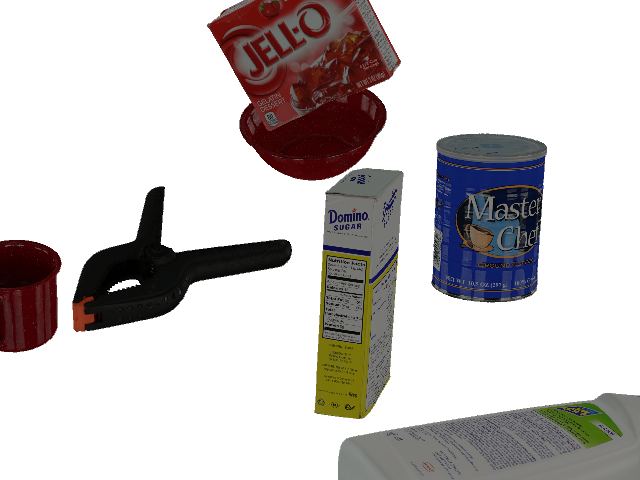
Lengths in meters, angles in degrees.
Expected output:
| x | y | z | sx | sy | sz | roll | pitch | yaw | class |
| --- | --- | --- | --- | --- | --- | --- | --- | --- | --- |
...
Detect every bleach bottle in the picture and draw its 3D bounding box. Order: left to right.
| x | y | z | sx | sy | sz | roll | pitch | yaw | class |
| --- | --- | --- | --- | --- | --- | --- | --- | --- | --- |
| 0.142 | 0.140 | 0.646 | 0.250 | 0.068 | 0.103 | -7 | 22 | -21 | bleach bottle |

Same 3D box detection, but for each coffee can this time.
| x | y | z | sx | sy | sz | roll | pitch | yaw | class |
| --- | --- | --- | --- | --- | --- | --- | --- | --- | --- |
| 0.159 | -0.024 | 1.018 | 0.103 | 0.140 | 0.103 | 0 | 17 | 0 | coffee can |

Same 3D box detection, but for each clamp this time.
| x | y | z | sx | sy | sz | roll | pitch | yaw | class |
| --- | --- | --- | --- | --- | --- | --- | --- | --- | --- |
| -0.151 | 0.017 | 0.958 | 0.165 | 0.036 | 0.209 | 27 | 39 | 31 | clamp |

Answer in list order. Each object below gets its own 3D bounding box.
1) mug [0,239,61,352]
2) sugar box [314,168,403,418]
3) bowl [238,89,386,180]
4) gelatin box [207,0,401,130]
| x | y | z | sx | sy | sz | roll | pitch | yaw | class |
| --- | --- | --- | --- | --- | --- | --- | --- | --- | --- |
| -0.307 | 0.063 | 1.055 | 0.093 | 0.081 | 0.117 | 9 | 31 | 4 | mug |
| 0.030 | 0.039 | 0.821 | 0.048 | 0.176 | 0.093 | 5 | 16 | 16 | sugar box |
| -0.007 | -0.114 | 1.179 | 0.162 | 0.055 | 0.162 | -3 | 39 | 2 | bowl |
| -0.010 | -0.113 | 0.614 | 0.089 | 0.073 | 0.030 | -20 | 21 | 28 | gelatin box |
